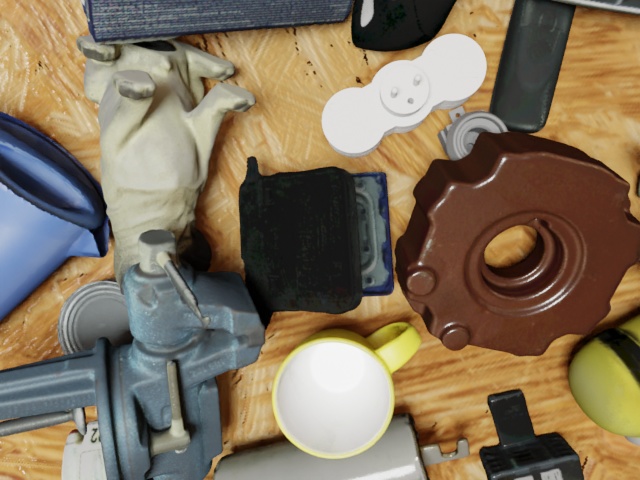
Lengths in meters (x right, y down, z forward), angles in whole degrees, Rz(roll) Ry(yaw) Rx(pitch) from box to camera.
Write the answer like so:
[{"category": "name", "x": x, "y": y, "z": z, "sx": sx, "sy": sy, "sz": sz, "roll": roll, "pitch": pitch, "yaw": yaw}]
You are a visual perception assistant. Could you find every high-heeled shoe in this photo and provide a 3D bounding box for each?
[{"category": "high-heeled shoe", "x": 0.074, "y": -0.277, "z": 0.436, "sx": 0.145, "sy": 0.086, "sz": 0.248, "roll": -18, "pitch": 71, "yaw": 35}]

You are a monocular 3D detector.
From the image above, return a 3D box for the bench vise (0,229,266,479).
[{"category": "bench vise", "x": -0.161, "y": 0.102, "z": 0.379, "sx": 0.241, "sy": 0.129, "sz": 0.223, "roll": -8, "pitch": 129, "yaw": -19}]

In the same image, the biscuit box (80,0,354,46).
[{"category": "biscuit box", "x": -0.068, "y": -0.192, "z": 0.390, "sx": 0.203, "sy": 0.062, "sz": 0.059, "roll": -14, "pitch": 62, "yaw": -23}]

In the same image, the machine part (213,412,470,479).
[{"category": "machine part", "x": 0.003, "y": 0.199, "z": 0.444, "sx": 0.243, "sy": 0.079, "sz": 0.079, "roll": -16, "pitch": 91, "yaw": 4}]

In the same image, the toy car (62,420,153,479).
[{"category": "toy car", "x": -0.175, "y": 0.256, "z": 0.471, "sx": 0.074, "sy": 0.056, "sz": 0.201, "roll": -9, "pitch": 92, "yaw": 5}]

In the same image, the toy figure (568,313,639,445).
[{"category": "toy figure", "x": 0.278, "y": 0.080, "z": 0.414, "sx": 0.180, "sy": 0.082, "sz": 0.089, "roll": -41, "pitch": 90, "yaw": 7}]

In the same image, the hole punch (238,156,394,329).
[{"category": "hole punch", "x": -0.001, "y": -0.001, "z": 0.440, "sx": 0.116, "sy": 0.092, "sz": 0.142, "roll": -2, "pitch": 96, "yaw": 34}]

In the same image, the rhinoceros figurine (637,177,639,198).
[{"category": "rhinoceros figurine", "x": 0.295, "y": -0.043, "z": 0.388, "sx": 0.112, "sy": 0.073, "sz": 0.190, "roll": 5, "pitch": 63, "yaw": 31}]

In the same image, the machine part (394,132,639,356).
[{"category": "machine part", "x": 0.146, "y": 0.008, "z": 0.403, "sx": 0.179, "sy": 0.056, "sz": 0.179, "roll": -1, "pitch": 115, "yaw": -2}]

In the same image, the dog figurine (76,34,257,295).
[{"category": "dog figurine", "x": -0.145, "y": -0.061, "z": 0.446, "sx": 0.121, "sy": 0.172, "sz": 0.190, "roll": 5, "pitch": 124, "yaw": -26}]

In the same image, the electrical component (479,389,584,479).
[{"category": "electrical component", "x": 0.175, "y": 0.189, "z": 0.444, "sx": 0.075, "sy": 0.048, "sz": 0.119, "roll": -12, "pitch": 93, "yaw": 4}]

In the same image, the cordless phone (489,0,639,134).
[{"category": "cordless phone", "x": 0.216, "y": -0.169, "z": 0.420, "sx": 0.147, "sy": 0.089, "sz": 0.184, "roll": 11, "pitch": 105, "yaw": 3}]
